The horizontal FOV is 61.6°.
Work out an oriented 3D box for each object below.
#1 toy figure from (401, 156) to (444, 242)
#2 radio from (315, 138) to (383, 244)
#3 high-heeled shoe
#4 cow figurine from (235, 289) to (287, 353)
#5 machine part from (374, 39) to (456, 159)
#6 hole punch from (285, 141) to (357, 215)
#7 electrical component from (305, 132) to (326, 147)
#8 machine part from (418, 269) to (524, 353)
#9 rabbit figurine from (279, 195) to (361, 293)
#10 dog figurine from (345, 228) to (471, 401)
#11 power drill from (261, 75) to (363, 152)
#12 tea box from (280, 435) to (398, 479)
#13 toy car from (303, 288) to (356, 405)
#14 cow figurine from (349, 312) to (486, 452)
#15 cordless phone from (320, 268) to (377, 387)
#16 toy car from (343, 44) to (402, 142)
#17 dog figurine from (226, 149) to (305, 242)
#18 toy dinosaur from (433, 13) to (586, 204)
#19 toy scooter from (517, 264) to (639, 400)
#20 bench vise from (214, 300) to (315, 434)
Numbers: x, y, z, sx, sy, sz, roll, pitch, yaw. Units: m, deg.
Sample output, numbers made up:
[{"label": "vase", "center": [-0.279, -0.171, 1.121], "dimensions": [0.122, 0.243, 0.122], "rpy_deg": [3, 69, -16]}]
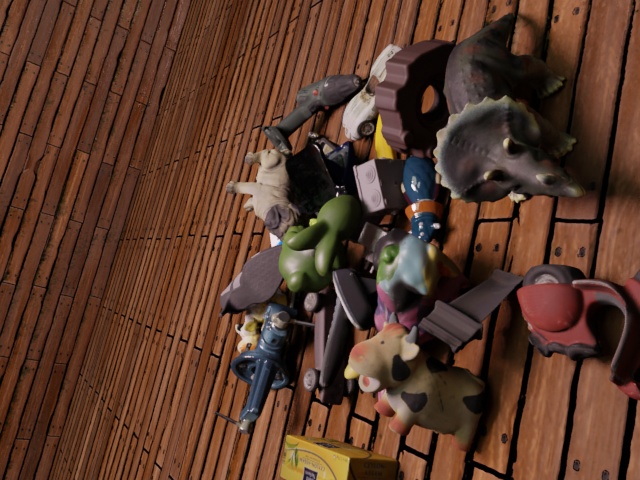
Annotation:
[{"label": "toy figure", "center": [0.166, -0.062, 0.856], "dimensions": [0.064, 0.058, 0.154], "rpy_deg": [-34, 52, 53]}, {"label": "radio", "center": [0.043, -0.097, 1.047], "dimensions": [0.131, 0.073, 0.230], "rpy_deg": [-61, 32, 16]}, {"label": "high-heeled shoe", "center": [-0.124, 0.077, 1.111], "dimensions": [0.249, 0.086, 0.145], "rpy_deg": [-41, 4, 19]}, {"label": "cow figurine", "center": [-0.142, 0.170, 1.197], "dimensions": [0.167, 0.068, 0.098], "rpy_deg": [-62, 27, 9]}, {"label": "machine part", "center": [0.167, -0.214, 0.822], "dimensions": [0.056, 0.179, 0.179], "rpy_deg": [34, 103, 54]}, {"label": "hole punch", "center": [0.012, -0.113, 0.973], "dimensions": [0.142, 0.092, 0.115], "rpy_deg": [-21, 89, 48]}, {"label": "electrical component", "center": [-0.018, -0.199, 1.222], "dimensions": [0.078, 0.045, 0.102], "rpy_deg": [12, 84, 57]}, {"label": "machine part", "center": [0.194, 0.084, 0.671], "dimensions": [0.139, 0.039, 0.084], "rpy_deg": [-31, 28, -19]}, {"label": "rabbit figurine", "center": [-0.002, -0.003, 0.893], "dimensions": [0.170, 0.121, 0.159], "rpy_deg": [-57, -6, 26]}, {"label": "dog figurine", "center": [0.106, 0.113, 0.748], "dimensions": [0.109, 0.191, 0.219], "rpy_deg": [27, 84, 40]}, {"label": "power drill", "center": [-0.026, -0.289, 1.198], "dimensions": [0.207, 0.086, 0.232], "rpy_deg": [-50, 25, -7]}, {"label": "tea box", "center": [0.025, 0.347, 0.817], "dimensions": [0.170, 0.098, 0.068], "rpy_deg": [-9, 67, 54]}, {"label": "toy car", "center": [0.015, 0.181, 0.930], "dimensions": [0.053, 0.089, 0.202], "rpy_deg": [-30, 52, 47]}, {"label": "cow figurine", "center": [0.123, 0.173, 0.665], "dimensions": [0.127, 0.195, 0.085], "rpy_deg": [-66, 20, 2]}, {"label": "cordless phone", "center": [0.046, 0.141, 0.858], "dimensions": [0.146, 0.089, 0.184], "rpy_deg": [32, -105, -77]}, {"label": "toy car", "center": [0.108, -0.287, 1.064], "dimensions": [0.201, 0.056, 0.074], "rpy_deg": [-54, 35, 24]}, {"label": "dog figurine", "center": [-0.071, -0.095, 1.091], "dimensions": [0.191, 0.121, 0.172], "rpy_deg": [32, 90, 37]}, {"label": "toy dinosaur", "center": [0.224, -0.190, 0.706], "dimensions": [0.131, 0.192, 0.405], "rpy_deg": [-35, 47, 41]}, {"label": "toy scooter", "center": [0.291, 0.092, 0.565], "dimensions": [0.184, 0.075, 0.135], "rpy_deg": [-7, 70, 51]}, {"label": "bench vise", "center": [-0.104, 0.246, 1.030], "dimensions": [0.223, 0.129, 0.241], "rpy_deg": [-47, 20, 45]}]
